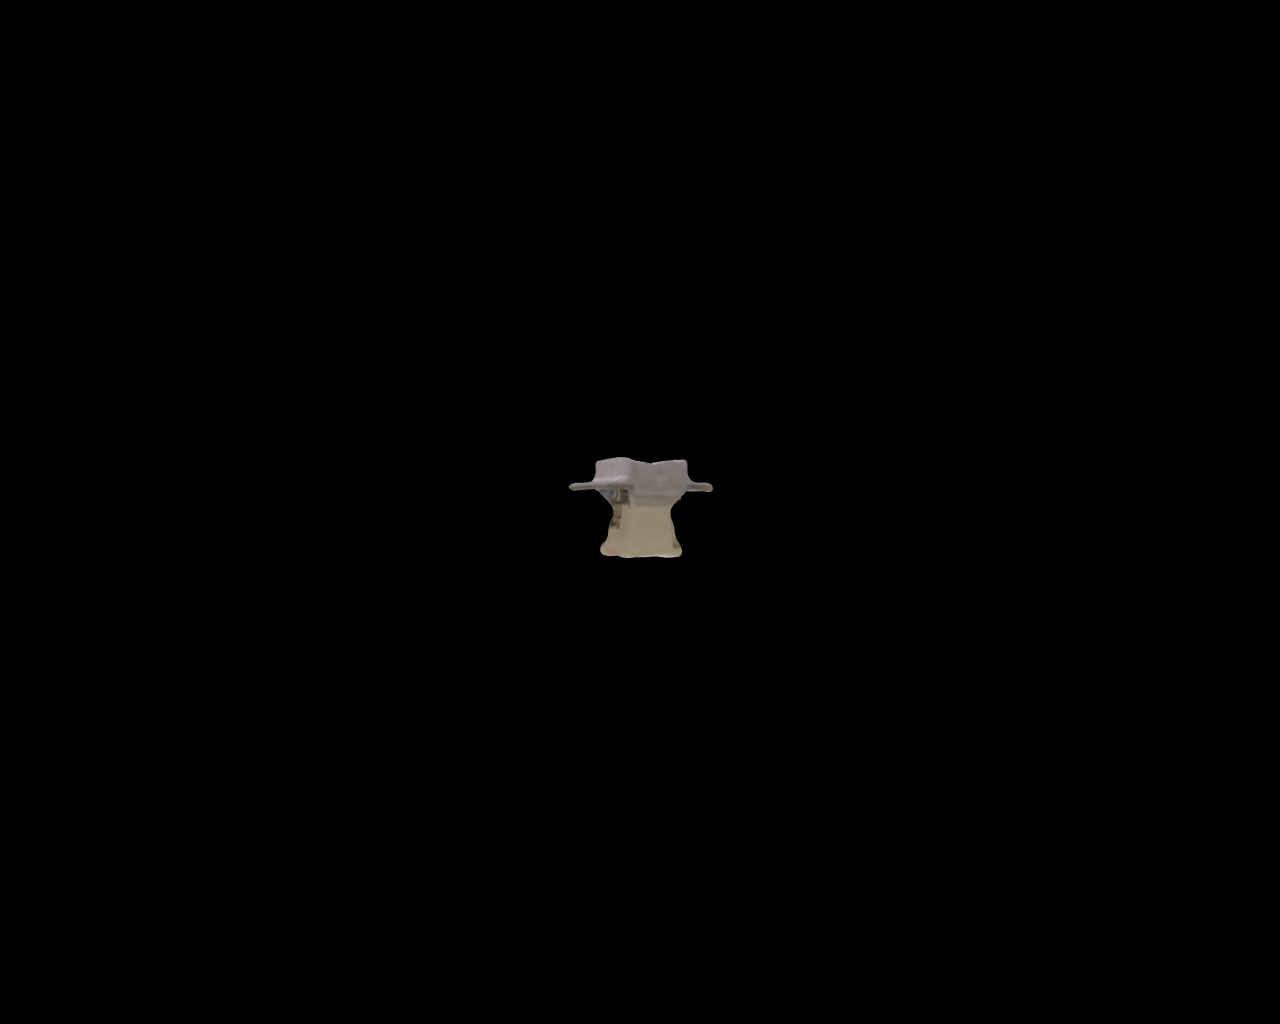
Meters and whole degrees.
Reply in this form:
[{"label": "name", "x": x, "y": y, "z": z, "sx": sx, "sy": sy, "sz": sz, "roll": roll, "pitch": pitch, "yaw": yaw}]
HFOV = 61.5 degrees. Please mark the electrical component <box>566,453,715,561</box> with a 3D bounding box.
[{"label": "electrical component", "x": 0.001, "y": -0.003, "z": 0.650, "sx": 0.081, "sy": 0.063, "sz": 0.042, "roll": 0, "pitch": 0, "yaw": -32}]
